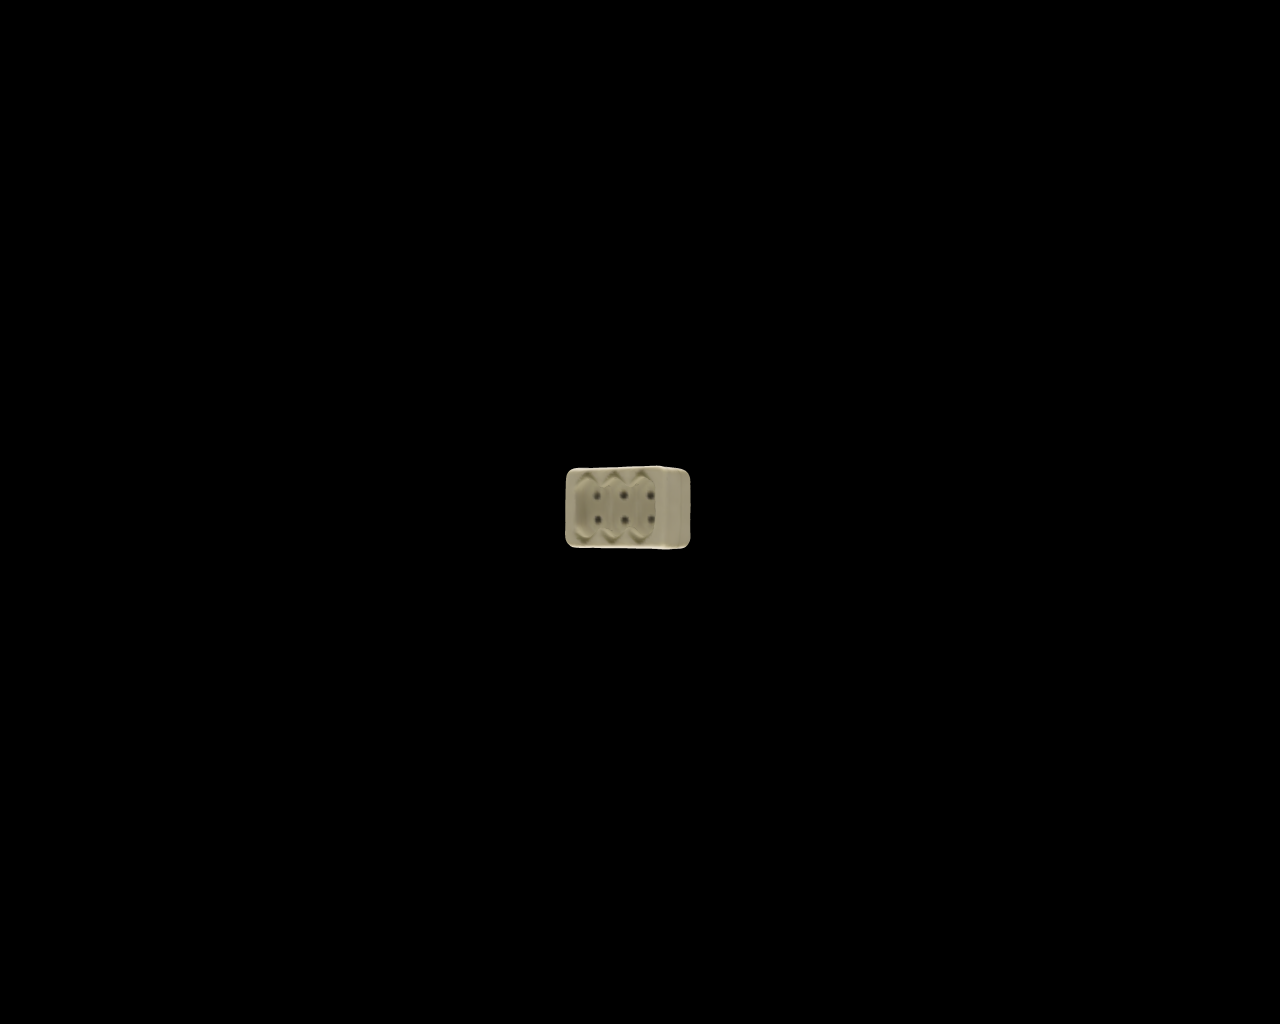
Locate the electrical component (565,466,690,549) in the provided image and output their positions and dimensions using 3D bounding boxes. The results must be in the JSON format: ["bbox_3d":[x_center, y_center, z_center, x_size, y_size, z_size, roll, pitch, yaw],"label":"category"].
[{"bbox_3d":[0.001,-0.003,0.650,0.066,0.047,0.077,0,0,25],"label":"electrical component"}]
